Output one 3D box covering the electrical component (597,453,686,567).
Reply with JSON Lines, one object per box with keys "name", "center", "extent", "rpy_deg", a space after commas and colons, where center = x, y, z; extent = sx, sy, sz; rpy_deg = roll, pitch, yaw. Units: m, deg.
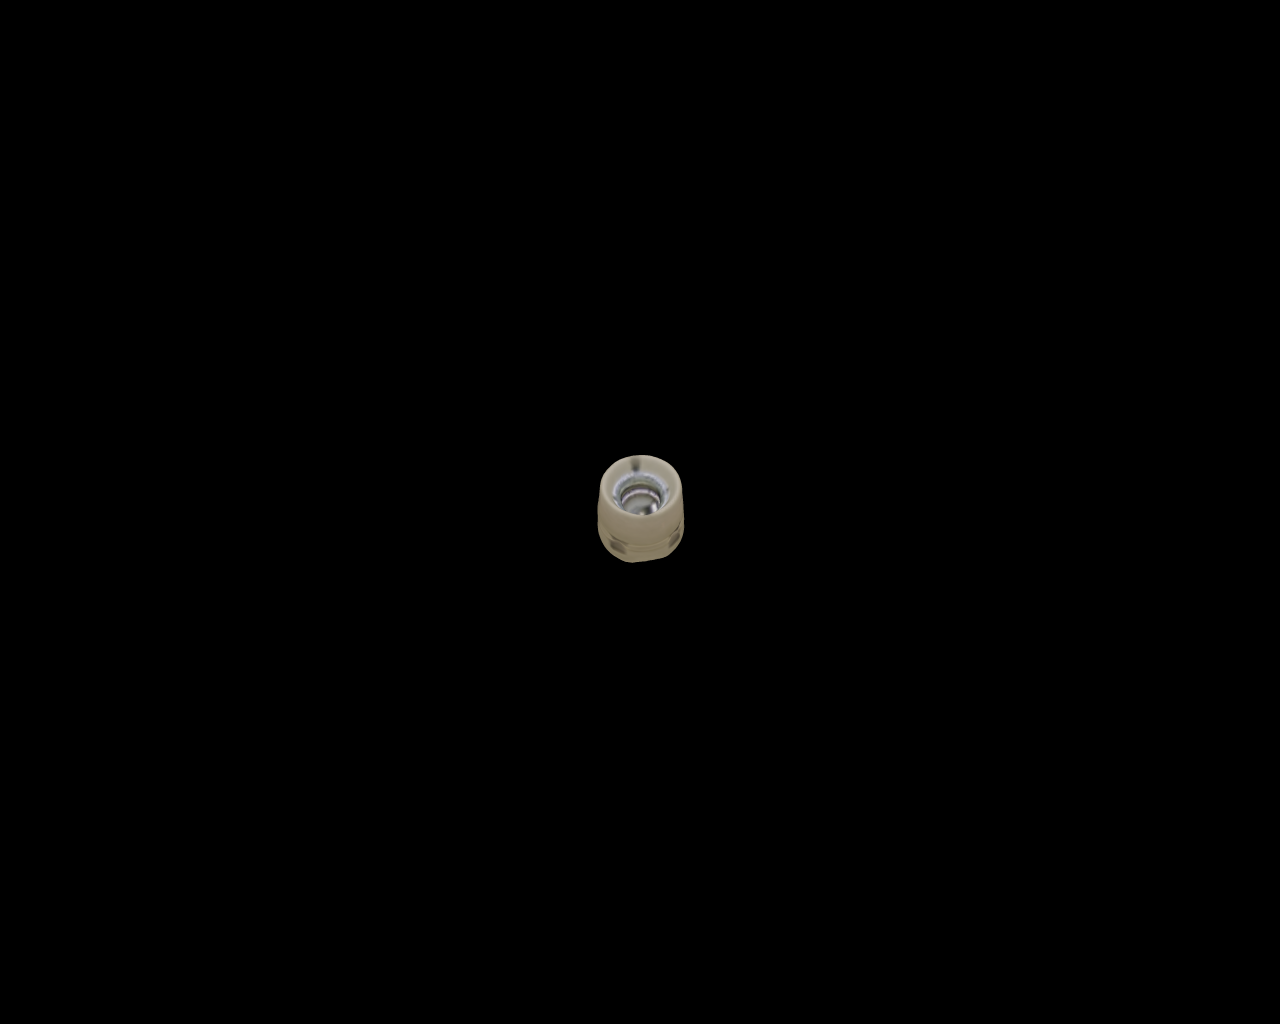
{"name": "electrical component", "center": [0.001, -0.003, 0.650], "extent": [0.055, 0.055, 0.047], "rpy_deg": [0, -36, 0]}
